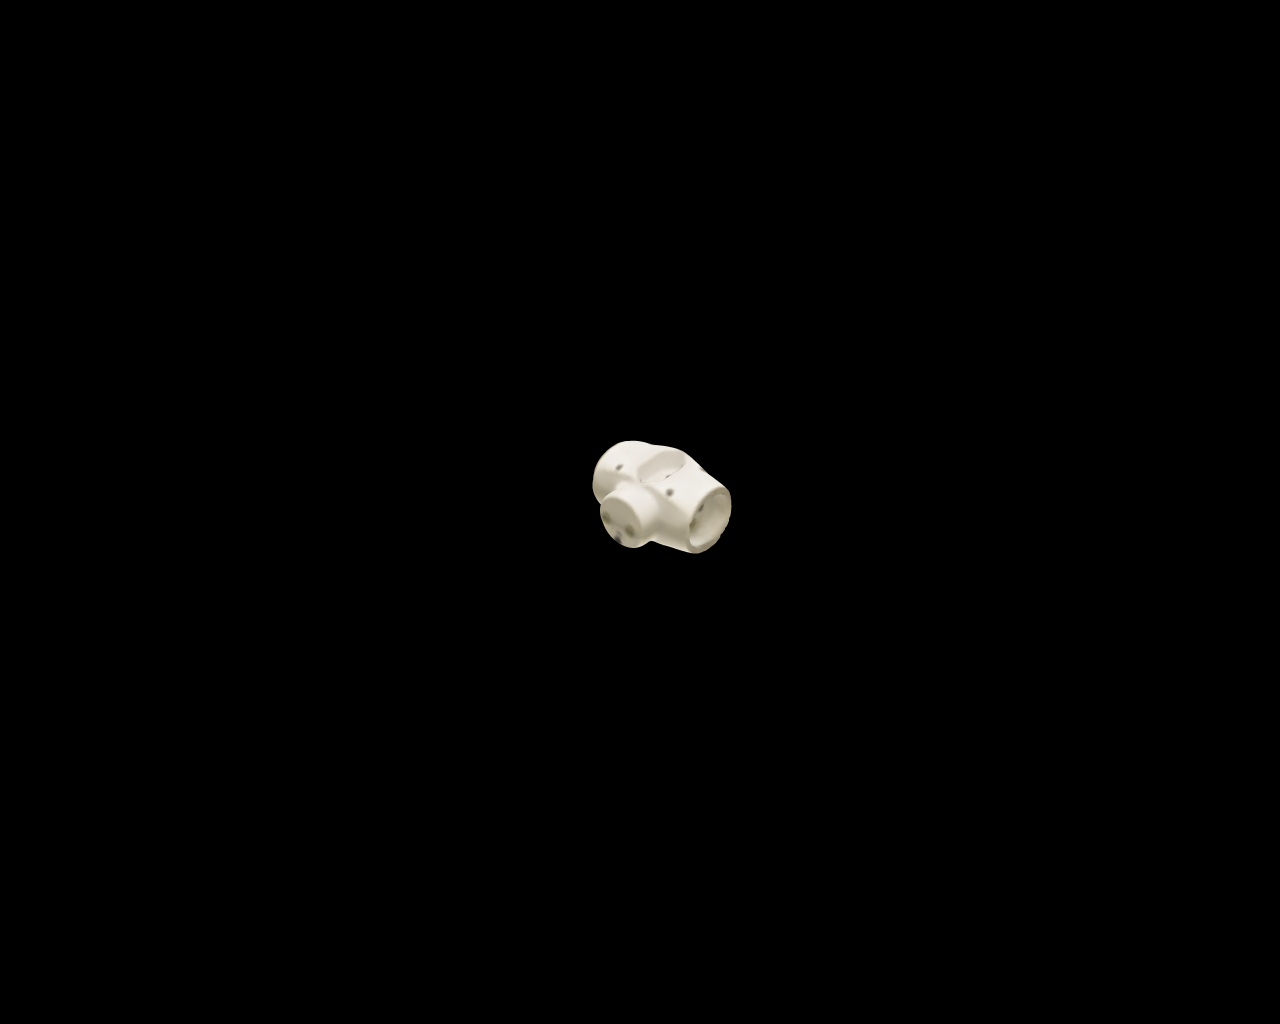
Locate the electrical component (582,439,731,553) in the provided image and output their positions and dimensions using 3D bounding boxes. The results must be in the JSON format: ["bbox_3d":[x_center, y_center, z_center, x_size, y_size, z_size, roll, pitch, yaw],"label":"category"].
[{"bbox_3d":[0.001,-0.003,0.650,0.077,0.043,0.079,30,46,33],"label":"electrical component"}]
